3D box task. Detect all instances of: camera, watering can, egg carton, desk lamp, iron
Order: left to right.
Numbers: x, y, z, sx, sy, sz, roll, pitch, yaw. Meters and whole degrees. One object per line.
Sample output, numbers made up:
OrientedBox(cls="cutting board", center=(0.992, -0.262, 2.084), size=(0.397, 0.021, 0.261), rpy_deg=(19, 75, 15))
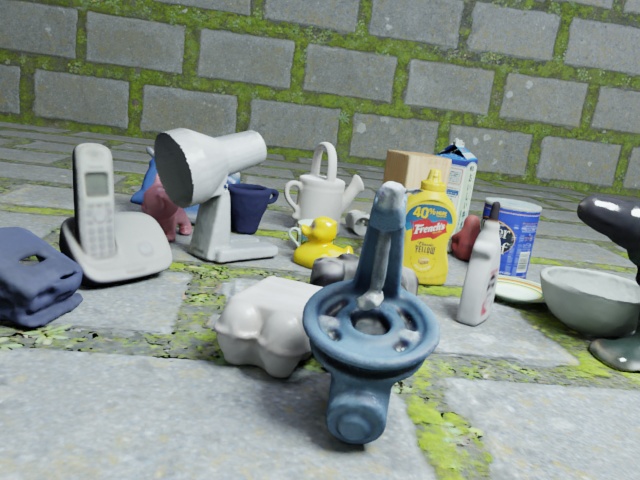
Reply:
OrientedBox(cls="iron", center=(-0.249, -0.109, 1.189), size=(0.258, 0.141, 0.118), rpy_deg=(7, 13, -3))
OrientedBox(cls="desk lamp", center=(-0.168, -0.076, 0.942), size=(0.204, 0.213, 0.117), rpy_deg=(-5, 18, -43))
OrientedBox(cls="egg carton", center=(-0.041, 0.091, 0.628), size=(0.107, 0.069, 0.151), rpy_deg=(12, 14, 17))
OrientedBox(cls="watering can", center=(0.009, -0.113, 1.236), size=(0.173, 0.194, 0.100), rpy_deg=(-6, 19, -45))
OrientedBox(cls="camera", center=(0.060, 0.067, 0.714), size=(0.143, 0.101, 0.136), rpy_deg=(6, 14, -6))

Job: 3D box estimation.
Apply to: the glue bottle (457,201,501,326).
OrientedBox(cls="glue bottle", center=(0.231, 0.030, 0.806), size=(0.037, 0.173, 0.078), rpy_deg=(15, 15, 27))

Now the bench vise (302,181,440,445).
OrientedBox(cls="bench vise", center=(0.041, 0.046, 0.535), size=(0.121, 0.220, 0.207), rpy_deg=(5, 14, -11))

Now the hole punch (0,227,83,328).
OrientedBox(cls="hole punch", center=(-0.328, 0.038, 0.644), size=(0.101, 0.091, 0.109), rpy_deg=(9, 14, 7))

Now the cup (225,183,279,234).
OrientedBox(cls="cup", center=(-0.137, -0.061, 1.153), size=(0.118, 0.095, 0.091), rpy_deg=(-4, 18, -40))

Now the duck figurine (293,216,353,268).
OrientedBox(cls="duck figurine", center=(0.009, 0.004, 0.983), size=(0.104, 0.086, 0.078), rpy_deg=(11, 14, 15))

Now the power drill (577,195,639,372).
OrientedBox(cls="power drill", center=(0.413, 0.058, 0.718), size=(0.229, 0.208, 0.075), rpy_deg=(6, 14, -6))

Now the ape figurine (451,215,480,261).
OrientedBox(cls="ape figurine", center=(0.309, -0.006, 1.175), size=(0.077, 0.092, 0.076), rpy_deg=(14, 15, 26))

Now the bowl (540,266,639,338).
OrientedBox(cls="bowl", center=(0.401, 0.097, 0.837), size=(0.167, 0.075, 0.167), rpy_deg=(7, 13, -1))

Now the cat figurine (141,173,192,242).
OrientedBox(cls="cat figurine", center=(-0.276, -0.062, 1.027), size=(0.067, 0.118, 0.128), rpy_deg=(9, 14, 8))

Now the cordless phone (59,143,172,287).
OrientedBox(cls="cordless phone", center=(-0.274, -0.037, 0.780), size=(0.093, 0.185, 0.148), rpy_deg=(16, 16, 32))
